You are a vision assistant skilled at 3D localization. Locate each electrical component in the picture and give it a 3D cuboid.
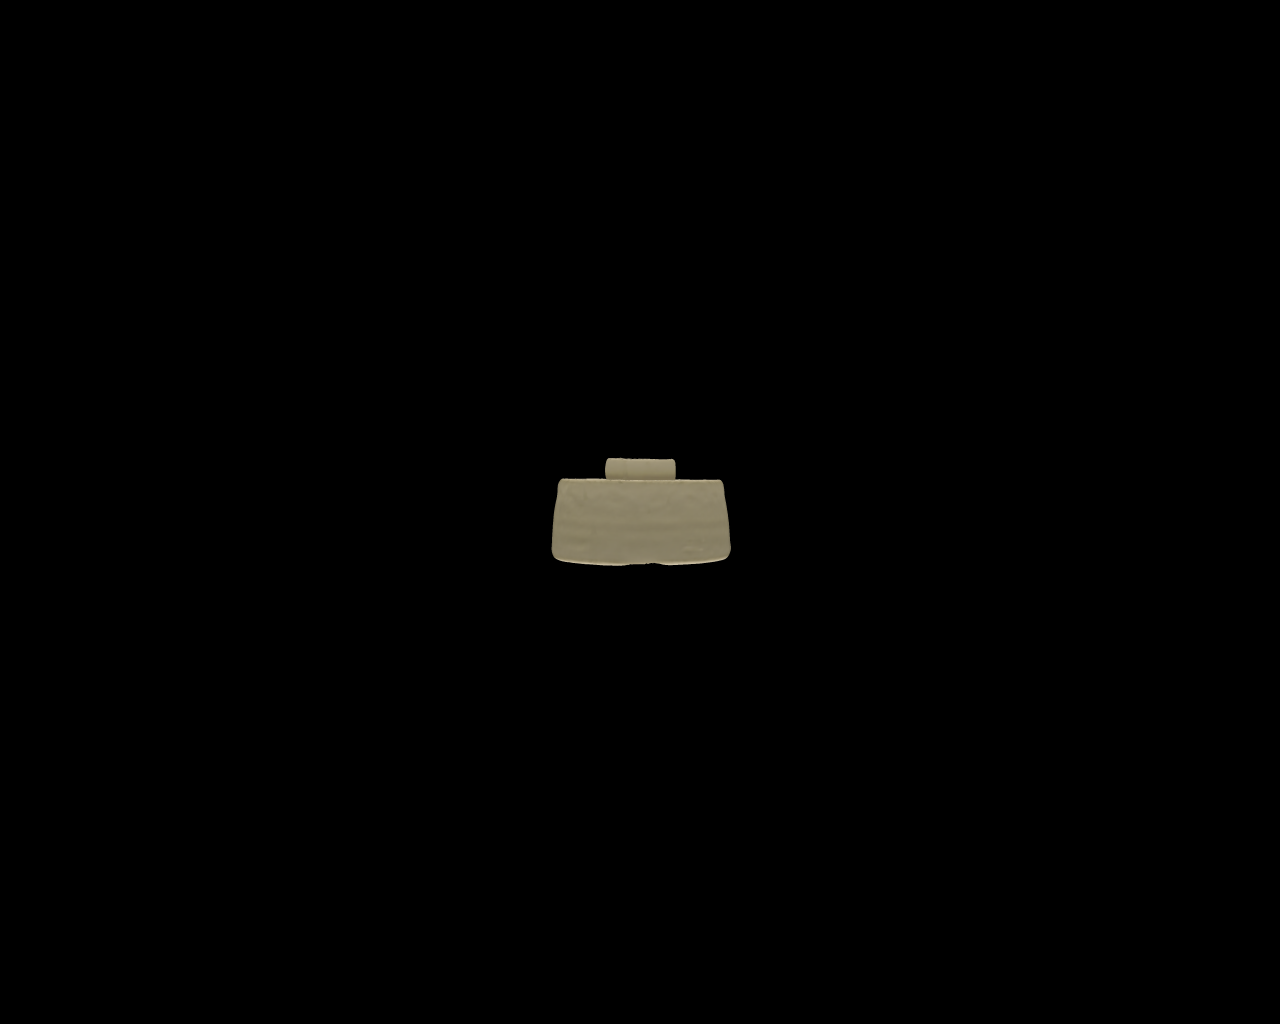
[{"bbox_3d":[0.001,-0.003,0.650,0.108,0.060,0.108,0,3,0],"label":"electrical component"}]
